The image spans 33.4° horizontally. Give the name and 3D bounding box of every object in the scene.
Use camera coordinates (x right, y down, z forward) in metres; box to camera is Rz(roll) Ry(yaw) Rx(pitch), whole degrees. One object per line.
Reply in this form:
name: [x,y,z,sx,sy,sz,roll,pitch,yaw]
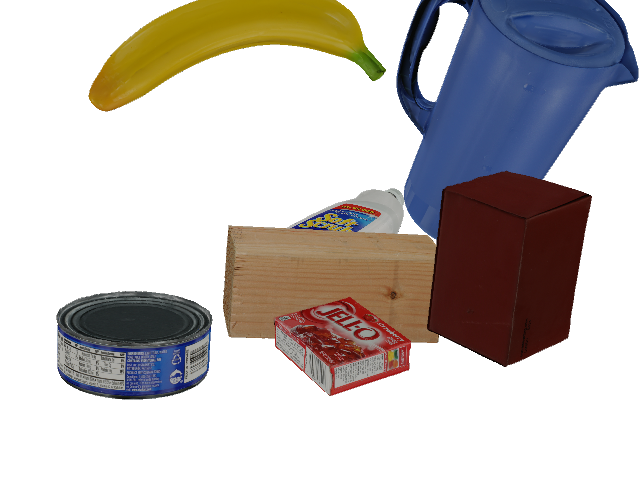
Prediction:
pitcher: [0.150,-0.112,0.942,0.144,0.149,0.243,-9,-38,-27]
foam brick: [0.090,0.012,0.516,0.052,0.078,0.051,-16,30,-40]
tuna can: [-0.104,0.058,0.597,0.086,0.034,0.086,4,15,-1]
gelatin box: [0.016,0.079,0.828,0.073,0.030,0.089,-13,28,-28]
wood block: [0.011,0.043,1.054,0.206,0.091,0.090,3,16,-10]
banana: [-0.055,-0.129,0.691,0.197,0.069,0.037,-10,-19,-15]
bleach bottle: [0.018,-0.005,1.298,0.103,0.068,0.250,20,37,29]
